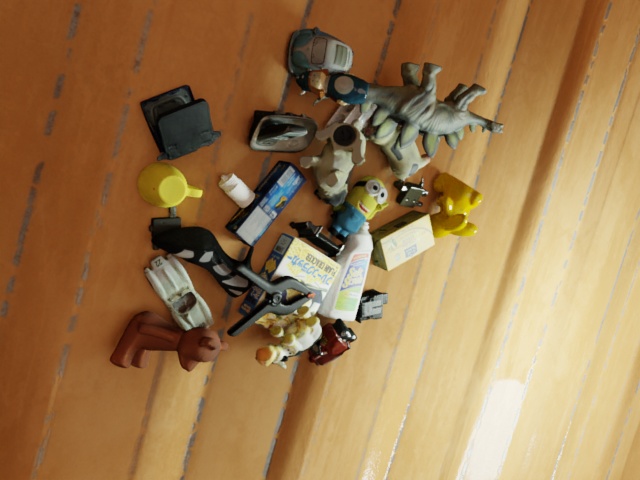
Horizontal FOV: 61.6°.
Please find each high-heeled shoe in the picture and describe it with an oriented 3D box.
[{"bbox_3d":[-0.250,0.056,1.148,0.248,0.086,0.145,10,123,-29],"label":"high-heeled shoe"}]

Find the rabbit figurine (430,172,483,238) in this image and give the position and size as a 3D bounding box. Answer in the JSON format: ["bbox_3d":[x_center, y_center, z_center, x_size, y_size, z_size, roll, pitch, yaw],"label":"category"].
[{"bbox_3d":[0.358,-0.071,1.457,0.173,0.163,0.121,-50,136,9],"label":"rabbit figurine"}]

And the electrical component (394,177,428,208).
[{"bbox_3d":[0.240,-0.129,1.419,0.102,0.045,0.078,3,129,-29],"label":"electrical component"}]

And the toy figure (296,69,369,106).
[{"bbox_3d":[0.024,-0.323,1.118,0.155,0.057,0.064,14,62,4],"label":"toy figure"}]

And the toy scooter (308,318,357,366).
[{"bbox_3d":[0.021,0.261,1.340,0.135,0.075,0.183,-33,160,0],"label":"toy scooter"}]

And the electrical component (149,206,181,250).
[{"bbox_3d":[-0.321,-0.026,1.111,0.063,0.021,0.094,-3,104,-30],"label":"electrical component"}]

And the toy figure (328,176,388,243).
[{"bbox_3d":[0.087,-0.080,1.315,0.180,0.089,0.082,-50,138,-1],"label":"toy figure"}]

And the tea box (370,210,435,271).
[{"bbox_3d":[0.214,-0.001,1.418,0.170,0.068,0.098,-29,115,-24],"label":"tea box"}]

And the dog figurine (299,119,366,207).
[{"bbox_3d":[0.046,-0.171,1.218,0.172,0.190,0.121,-42,76,0],"label":"dog figurine"}]

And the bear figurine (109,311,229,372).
[{"bbox_3d":[-0.298,0.222,1.091,0.196,0.120,0.132,20,80,8],"label":"bear figurine"}]

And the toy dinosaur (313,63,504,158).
[{"bbox_3d":[0.217,-0.300,1.223,0.471,0.105,0.198,14,97,-17],"label":"toy dinosaur"}]

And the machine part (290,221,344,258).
[{"bbox_3d":[-0.003,-0.004,1.279,0.138,0.084,0.039,37,62,-32],"label":"machine part"}]

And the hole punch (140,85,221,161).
[{"bbox_3d":[-0.280,-0.232,1.058,0.142,0.092,0.115,-31,145,-25],"label":"hole punch"}]

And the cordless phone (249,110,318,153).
[{"bbox_3d":[-0.055,-0.229,1.127,0.146,0.184,0.088,-1,98,-31],"label":"cordless phone"}]

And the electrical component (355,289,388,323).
[{"bbox_3d":[0.142,0.172,1.431,0.119,0.048,0.074,-4,105,-29],"label":"electrical component"}]

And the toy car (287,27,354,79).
[{"bbox_3d":[0.015,-0.397,1.177,0.161,0.103,0.109,7,99,-31],"label":"toy car"}]

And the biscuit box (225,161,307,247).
[{"bbox_3d":[-0.119,-0.083,1.196,0.059,0.063,0.202,44,77,-31],"label":"biscuit box"}]

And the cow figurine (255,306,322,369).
[{"bbox_3d":[-0.069,0.236,1.225,0.167,0.068,0.098,-36,138,-17],"label":"cow figurine"}]

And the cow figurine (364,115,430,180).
[{"bbox_3d":[0.179,-0.239,1.327,0.127,0.086,0.194,-43,115,-25],"label":"cow figurine"}]

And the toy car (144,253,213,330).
[{"bbox_3d":[-0.298,0.118,1.141,0.073,0.056,0.201,-35,118,-19],"label":"toy car"}]
